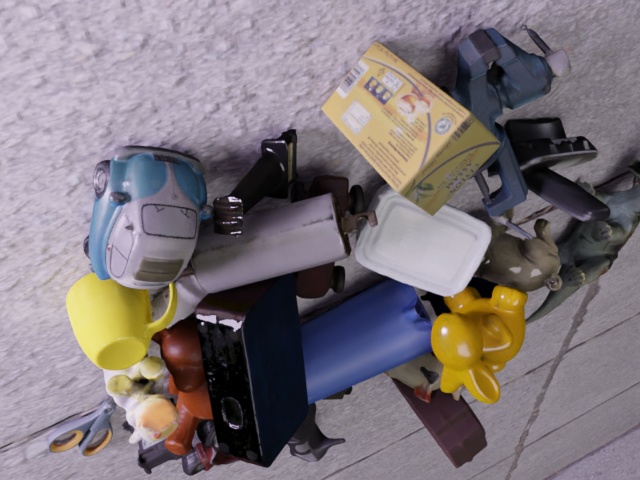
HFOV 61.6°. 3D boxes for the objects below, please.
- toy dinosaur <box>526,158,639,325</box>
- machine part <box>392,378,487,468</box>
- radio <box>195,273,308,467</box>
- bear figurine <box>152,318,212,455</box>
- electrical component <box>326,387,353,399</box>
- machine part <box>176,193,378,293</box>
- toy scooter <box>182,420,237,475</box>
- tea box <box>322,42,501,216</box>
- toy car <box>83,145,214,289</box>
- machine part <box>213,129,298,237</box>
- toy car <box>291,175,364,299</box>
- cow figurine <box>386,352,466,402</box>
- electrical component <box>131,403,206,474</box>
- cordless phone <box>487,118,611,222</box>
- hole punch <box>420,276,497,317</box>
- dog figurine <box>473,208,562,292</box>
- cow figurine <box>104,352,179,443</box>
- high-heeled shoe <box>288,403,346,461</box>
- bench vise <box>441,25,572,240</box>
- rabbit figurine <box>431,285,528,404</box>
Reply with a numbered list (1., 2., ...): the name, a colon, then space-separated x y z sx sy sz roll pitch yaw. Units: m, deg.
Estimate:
1. toy dinosaur: 0.516 0.003 0.997 0.192 0.131 0.404 -6 138 -28
2. machine part: 0.227 0.320 1.039 0.087 0.202 0.200 -34 139 -3
3. radio: -0.079 0.156 0.674 0.131 0.073 0.229 -41 130 -57
4. bear figurine: -0.161 0.193 0.719 0.120 0.132 0.195 -1 142 1
5. electrical component: 0.014 0.253 0.958 0.102 0.045 0.078 6 98 -40
6. machine part: -0.055 0.004 0.602 0.243 0.079 0.079 -16 140 8
7. toy scooter: -0.147 0.321 0.892 0.135 0.075 0.183 0 132 -32
8. tea box: 0.085 -0.117 0.545 0.068 0.170 0.098 24 115 -45
9. toy car: -0.173 -0.006 0.535 0.109 0.103 0.161 9 122 -38
10. machine part: -0.062 -0.058 0.566 0.139 0.039 0.084 -53 160 -40
11. toy car: -0.001 -0.002 0.690 0.089 0.053 0.202 2 129 -9
12. cow figurine: 0.192 0.212 0.933 0.127 0.195 0.085 -62 168 -4
13. electrical component: -0.221 0.287 0.812 0.119 0.075 0.047 -27 138 -13
14. cordless phone: 0.337 -0.088 0.729 0.146 0.184 0.088 -9 129 -27
15. hole punch: 0.258 0.103 0.912 0.142 0.116 0.092 -4 138 -28
16. dog figurine: 0.246 0.032 0.803 0.190 0.173 0.121 -16 126 -30
17. cow figurine: -0.216 0.181 0.638 0.068 0.168 0.098 -16 135 -27
18. high-heeled shoe: -0.063 0.350 1.003 0.145 0.086 0.248 -23 130 37
19. bench vise: 0.200 -0.118 0.643 0.224 0.129 0.240 -31 122 8
20. rabbit figurine: 0.206 0.140 0.756 0.173 0.122 0.162 4 93 -53
